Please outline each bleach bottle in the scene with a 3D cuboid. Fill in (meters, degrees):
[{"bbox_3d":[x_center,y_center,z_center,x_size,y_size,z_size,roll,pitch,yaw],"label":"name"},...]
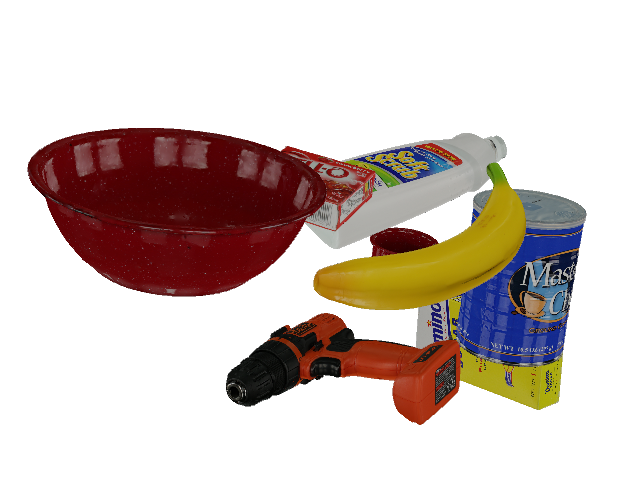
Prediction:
[{"bbox_3d":[0.099,-0.073,1.213,0.250,0.068,0.103,-22,44,-23],"label":"bleach bottle"}]

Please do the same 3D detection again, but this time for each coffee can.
[{"bbox_3d":[0.185,0.033,0.996,0.103,0.140,0.103,4,19,-2],"label":"coffee can"}]

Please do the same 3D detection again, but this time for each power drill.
[{"bbox_3d":[0.026,0.123,1.018,0.188,0.057,0.184,9,20,30],"label":"power drill"}]

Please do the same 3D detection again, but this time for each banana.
[{"bbox_3d":[0.083,0.009,0.728,0.070,0.037,0.197,36,46,29],"label":"banana"}]

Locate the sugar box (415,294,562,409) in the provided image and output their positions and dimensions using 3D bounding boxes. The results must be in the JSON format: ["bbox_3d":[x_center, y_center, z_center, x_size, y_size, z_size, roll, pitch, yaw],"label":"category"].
[{"bbox_3d":[0.184,0.116,1.186,0.177,0.093,0.048,15,19,43],"label":"sugar box"}]

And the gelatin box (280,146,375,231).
[{"bbox_3d":[-0.009,-0.046,0.907,0.089,0.030,0.073,18,32,21],"label":"gelatin box"}]

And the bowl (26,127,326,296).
[{"bbox_3d":[-0.079,-0.013,0.590,0.162,0.055,0.162,7,22,-3],"label":"bowl"}]

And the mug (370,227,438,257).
[{"bbox_3d":[0.118,0.041,1.430,0.117,0.081,0.093,18,26,28],"label":"mug"}]
